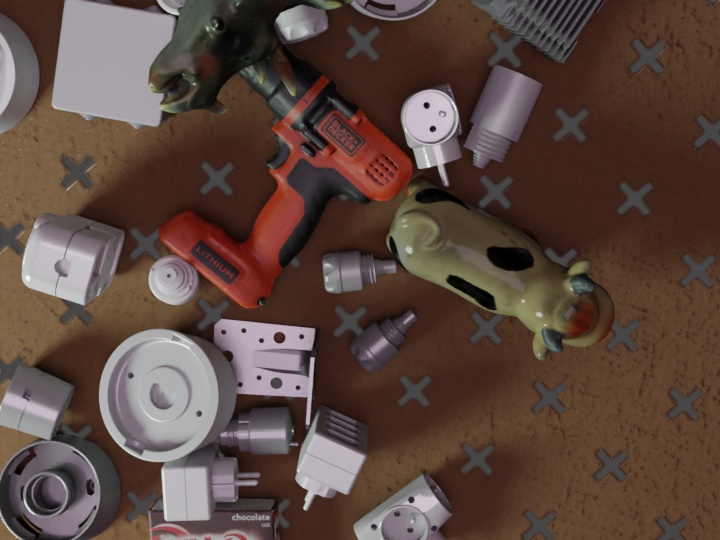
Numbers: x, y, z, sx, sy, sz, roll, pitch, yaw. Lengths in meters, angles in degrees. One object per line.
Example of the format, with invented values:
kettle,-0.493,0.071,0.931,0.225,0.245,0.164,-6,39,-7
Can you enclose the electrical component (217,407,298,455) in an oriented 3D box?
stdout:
electrical component,-0.092,0.138,0.923,0.078,0.040,0.040,-2,99,1

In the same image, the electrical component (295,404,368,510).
electrical component,-0.030,0.166,0.905,0.047,0.083,0.075,25,98,-3

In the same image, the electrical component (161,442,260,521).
electrical component,-0.124,0.179,0.917,0.077,0.065,0.047,-2,99,0

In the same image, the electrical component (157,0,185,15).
electrical component,-0.128,-0.219,0.851,0.044,0.065,0.044,1,95,18

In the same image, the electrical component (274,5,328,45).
electrical component,-0.053,-0.216,0.863,0.043,0.043,0.062,-18,97,3

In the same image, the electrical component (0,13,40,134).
electrical component,-0.321,-0.159,0.865,0.108,0.060,0.108,0,99,0

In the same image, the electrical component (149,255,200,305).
electrical component,-0.154,0.008,0.886,0.040,0.078,0.040,0,86,-5

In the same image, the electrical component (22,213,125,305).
electrical component,-0.234,-0.012,0.871,0.059,0.095,0.053,18,99,-2

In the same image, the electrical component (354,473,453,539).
electrical component,0.049,0.230,0.934,0.077,0.044,0.079,-37,97,6

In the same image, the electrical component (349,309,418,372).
electrical component,0.023,0.057,0.912,0.061,0.035,0.035,-41,97,4

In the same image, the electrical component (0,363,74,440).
electrical component,-0.275,0.113,0.914,0.047,0.055,0.055,23,99,-7

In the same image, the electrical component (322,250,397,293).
electrical component,0.000,0.000,0.902,0.061,0.035,0.035,-6,99,-1

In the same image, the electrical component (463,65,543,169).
electrical component,0.113,-0.121,0.877,0.043,0.043,0.081,23,99,-3

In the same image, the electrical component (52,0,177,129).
electrical component,-0.194,-0.167,0.869,0.100,0.048,0.099,10,99,-1

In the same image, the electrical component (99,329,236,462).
electrical component,-0.156,0.103,0.902,0.108,0.060,0.108,-1,86,17

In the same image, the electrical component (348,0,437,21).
electrical component,0.024,-0.249,0.859,0.099,0.064,0.099,-3,111,-7

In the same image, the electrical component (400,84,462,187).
electrical component,0.060,-0.106,0.863,0.044,0.077,0.079,-15,99,3

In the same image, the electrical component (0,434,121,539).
electrical component,-0.262,0.192,0.933,0.099,0.064,0.099,0,85,3
